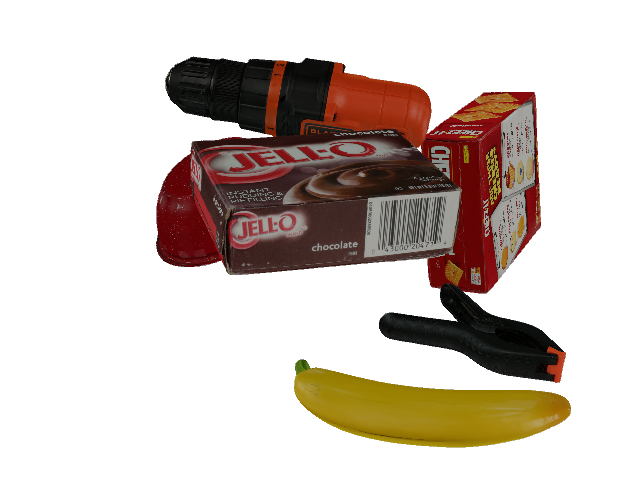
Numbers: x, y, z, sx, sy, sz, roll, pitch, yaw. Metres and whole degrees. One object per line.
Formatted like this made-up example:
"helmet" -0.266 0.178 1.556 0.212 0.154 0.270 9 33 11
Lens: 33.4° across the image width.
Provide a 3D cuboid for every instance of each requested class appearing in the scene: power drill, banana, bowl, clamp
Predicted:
"power drill" -0.018 -0.062 0.794 0.184 0.057 0.188 10 -28 4
"banana" 0.060 0.107 0.704 0.198 0.037 0.069 7 32 22
"bowl" -0.095 -0.048 0.995 0.162 0.055 0.162 -21 31 14
"clamp" 0.154 0.085 1.006 0.172 0.039 0.120 19 32 25

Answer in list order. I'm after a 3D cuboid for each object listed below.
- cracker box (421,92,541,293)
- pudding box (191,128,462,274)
"cracker box" 0.176 -0.059 1.151 0.072 0.164 0.213 4 21 26
"pudding box" -0.001 -0.022 0.517 0.113 0.039 0.090 -3 26 -16
